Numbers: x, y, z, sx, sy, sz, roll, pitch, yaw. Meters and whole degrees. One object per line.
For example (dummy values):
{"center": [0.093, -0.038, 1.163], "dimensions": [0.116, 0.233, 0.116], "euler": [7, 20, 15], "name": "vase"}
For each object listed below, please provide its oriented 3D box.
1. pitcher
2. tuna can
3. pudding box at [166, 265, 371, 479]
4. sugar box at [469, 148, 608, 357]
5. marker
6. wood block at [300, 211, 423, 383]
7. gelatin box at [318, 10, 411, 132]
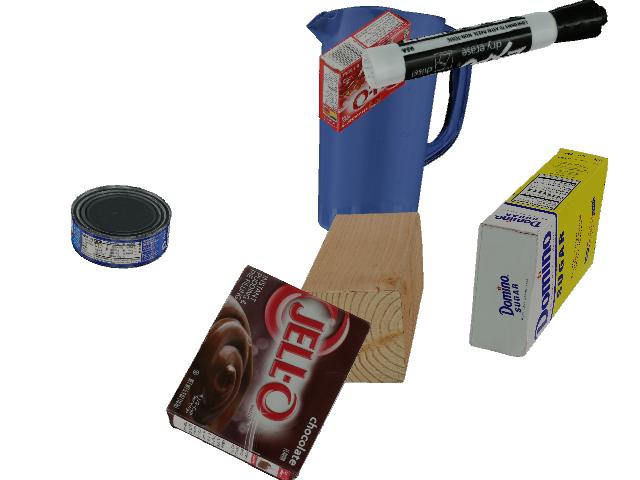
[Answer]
{"center": [0.069, -0.128, 1.157], "dimensions": [0.149, 0.243, 0.144], "euler": [8, 9, 25], "name": "pitcher"}
{"center": [-0.173, -0.012, 0.927], "dimensions": [0.086, 0.034, 0.086], "euler": [7, 32, -4], "name": "tuna can"}
{"center": [-0.031, 0.084, 0.672], "dimensions": [0.090, 0.113, 0.039], "euler": [24, -24, 7], "name": "pudding box"}
{"center": [0.159, 0.004, 0.762], "dimensions": [0.048, 0.093, 0.176], "euler": [12, 27, 23], "name": "sugar box"}
{"center": [0.079, -0.094, 0.504], "dimensions": [0.121, 0.020, 0.020], "euler": [-15, 3, -11], "name": "marker"}
{"center": [0.045, 0.049, 1.017], "dimensions": [0.091, 0.090, 0.206], "euler": [-1, 21, 10], "name": "wood block"}
{"center": [0.039, -0.146, 0.923], "dimensions": [0.089, 0.073, 0.030], "euler": [-38, 62, -26], "name": "gelatin box"}
